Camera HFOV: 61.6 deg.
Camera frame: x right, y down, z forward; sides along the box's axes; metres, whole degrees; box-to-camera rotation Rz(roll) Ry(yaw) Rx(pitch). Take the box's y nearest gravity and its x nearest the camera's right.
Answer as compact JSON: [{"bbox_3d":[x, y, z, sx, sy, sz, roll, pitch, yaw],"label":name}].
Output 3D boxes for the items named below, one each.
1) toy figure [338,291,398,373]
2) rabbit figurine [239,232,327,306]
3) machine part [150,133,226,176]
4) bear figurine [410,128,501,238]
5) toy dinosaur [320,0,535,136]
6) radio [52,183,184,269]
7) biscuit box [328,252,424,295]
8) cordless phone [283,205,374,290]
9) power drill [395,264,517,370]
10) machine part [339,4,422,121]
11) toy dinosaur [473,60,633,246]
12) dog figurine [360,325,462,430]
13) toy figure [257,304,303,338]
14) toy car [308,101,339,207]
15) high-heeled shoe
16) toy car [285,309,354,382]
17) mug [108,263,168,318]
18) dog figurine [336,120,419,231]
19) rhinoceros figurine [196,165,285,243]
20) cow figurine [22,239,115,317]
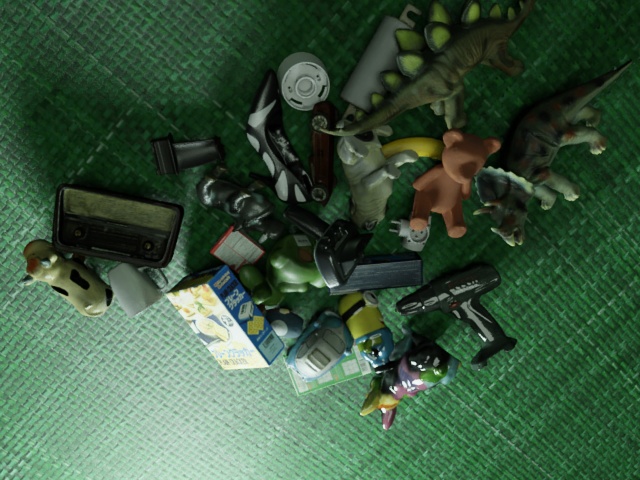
[{"bbox_3d":[0.101,0.189,1.125,0.089,0.082,0.180,-16,77,-11],"label":"toy figure"},{"bbox_3d":[-0.080,0.082,1.077,0.121,0.159,0.170,53,126,18],"label":"rabbit figurine"},{"bbox_3d":[-0.254,-0.168,1.041,0.139,0.039,0.084,-6,102,-1],"label":"machine part"},{"bbox_3d":[0.255,-0.108,1.017,0.120,0.132,0.195,11,150,-11],"label":"bear figurine"},{"bbox_3d":[0.211,-0.304,0.964,0.471,0.105,0.198,-42,124,-4],"label":"toy dinosaur"},{"bbox_3d":[-0.391,-0.026,1.044,0.230,0.073,0.131,11,94,-7],"label":"radio"},{"bbox_3d":[0.114,0.069,1.131,0.203,0.059,0.062,-4,106,-3],"label":"biscuit box"},{"bbox_3d":[-0.003,-0.002,1.043,0.184,0.146,0.088,31,127,7],"label":"cordless phone"},{"bbox_3d":[0.304,0.170,1.150,0.232,0.086,0.207,-30,79,-1],"label":"power drill"},{"bbox_3d":[0.109,-0.322,1.001,0.079,0.079,0.243,28,104,-12],"label":"machine part"},{"bbox_3d":[0.435,-0.186,1.055,0.192,0.131,0.404,19,99,-11],"label":"toy dinosaur"},{"bbox_3d":[0.183,0.309,1.156,0.108,0.192,0.219,34,86,-20],"label":"dog figurine"},{"bbox_3d":[-0.113,0.165,1.146,0.154,0.058,0.064,18,84,-8],"label":"toy figure"},{"bbox_3d":[0.004,-0.163,1.027,0.053,0.089,0.201,6,117,9],"label":"toy car"},{"bbox_3d":[-0.061,-0.184,1.016,0.145,0.086,0.248,18,123,9],"label":"high-heeled shoe"},{"bbox_3d":[-0.002,0.232,1.140,0.109,0.103,0.161,44,91,-3],"label":"toy car"},{"bbox_3d":[-0.371,0.088,1.089,0.109,0.081,0.107,-34,97,12],"label":"mug"},{"bbox_3d":[0.075,-0.122,1.043,0.172,0.121,0.190,50,140,15],"label":"dog figurine"},{"bbox_3d":[-0.155,-0.064,1.045,0.190,0.073,0.112,30,120,-1],"label":"rhinoceros figurine"},{"bbox_3d":[-0.494,0.076,1.051,0.085,0.127,0.194,-41,108,5],"label":"cow figurine"}]
